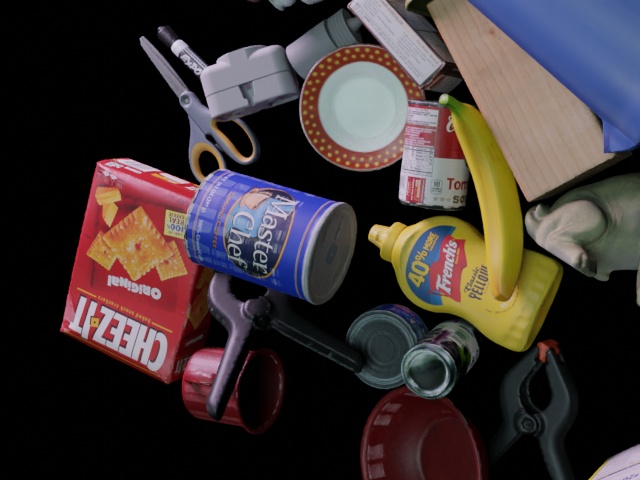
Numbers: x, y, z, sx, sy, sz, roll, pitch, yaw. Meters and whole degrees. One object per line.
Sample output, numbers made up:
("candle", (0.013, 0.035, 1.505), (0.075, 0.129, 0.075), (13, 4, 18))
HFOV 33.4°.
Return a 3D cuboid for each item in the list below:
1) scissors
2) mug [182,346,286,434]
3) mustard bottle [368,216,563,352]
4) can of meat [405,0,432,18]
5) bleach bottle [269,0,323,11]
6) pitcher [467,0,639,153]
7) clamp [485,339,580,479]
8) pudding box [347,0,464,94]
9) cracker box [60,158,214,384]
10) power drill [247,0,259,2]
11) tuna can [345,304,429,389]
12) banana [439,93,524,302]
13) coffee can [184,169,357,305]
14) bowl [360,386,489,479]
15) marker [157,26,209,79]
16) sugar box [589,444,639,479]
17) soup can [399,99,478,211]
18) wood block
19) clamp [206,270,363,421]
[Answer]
("scissors", (-0.151, -0.136, 1.201), (0.202, 0.016, 0.096), (38, 110, 19))
("mug", (-0.102, 0.157, 1.155), (0.082, 0.117, 0.093), (4, 80, 31))
("mustard bottle", (0.134, 0.029, 1.051), (0.192, 0.058, 0.096), (25, 97, 23))
("can of meat", (0.097, -0.265, 1.017), (0.058, 0.101, 0.084), (-37, 77, 26))
("bleach bottle", (0.034, -0.330, 1.064), (0.251, 0.068, 0.102), (-40, 77, 27))
("pitcher", (0.218, -0.203, 0.862), (0.243, 0.149, 0.145), (42, 153, 14))
("clamp", (0.217, 0.185, 1.037), (0.120, 0.039, 0.171), (21, 108, 23))
("pudding box", (0.088, -0.195, 1.034), (0.113, 0.089, 0.039), (49, 112, 14))
("cracker box", (-0.196, 0.032, 1.210), (0.164, 0.072, 0.214), (22, 105, 24))
("power drill", (-0.106, -0.341, 1.110), (0.188, 0.057, 0.184), (36, 112, 40))
("tuna can", (0.070, 0.111, 1.106), (0.086, 0.033, 0.086), (3, 97, 26))
("banana", (0.156, -0.043, 0.994), (0.037, 0.069, 0.198), (-15, 93, 52))
("coffee can", (-0.048, -0.004, 1.056), (0.140, 0.102, 0.103), (17, 103, 23))
("bowl", (0.115, 0.224, 1.067), (0.162, 0.055, 0.162), (-3, 86, 48))
("marker", (-0.139, -0.197, 1.187), (0.121, 0.020, 0.020), (45, 112, 16))
("sugar box", (0.281, 0.213, 0.931), (0.093, 0.176, 0.048), (-30, 82, 25))
("soup can", (0.115, -0.084, 1.044), (0.069, 0.068, 0.102), (10, 100, 25))
("wood block", (0.194, -0.147, 0.986), (0.090, 0.090, 0.206), (-30, 82, 26))
("clamp", (-0.053, 0.081, 1.124), (0.164, 0.036, 0.210), (-12, 53, -5))
